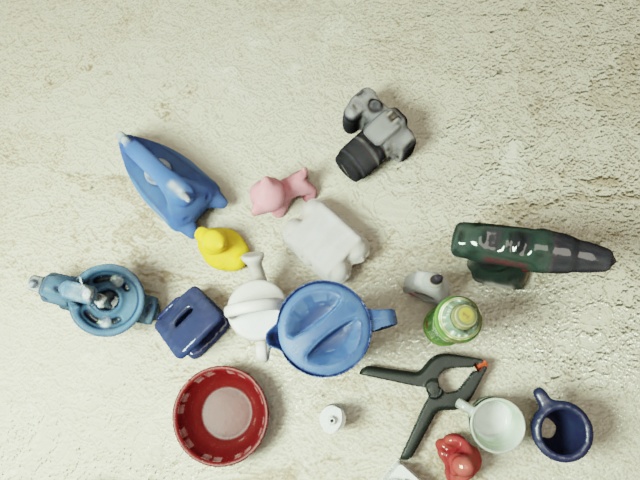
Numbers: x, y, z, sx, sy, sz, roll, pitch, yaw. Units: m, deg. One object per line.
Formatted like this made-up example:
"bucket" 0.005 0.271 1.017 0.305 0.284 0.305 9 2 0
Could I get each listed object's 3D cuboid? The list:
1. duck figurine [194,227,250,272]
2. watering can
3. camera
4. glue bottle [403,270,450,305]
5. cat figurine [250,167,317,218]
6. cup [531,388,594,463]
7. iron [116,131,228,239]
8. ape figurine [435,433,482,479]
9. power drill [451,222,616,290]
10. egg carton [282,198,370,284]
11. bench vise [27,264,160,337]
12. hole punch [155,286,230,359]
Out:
"duck figurine" -0.177 0.010 1.015 0.104 0.086 0.077 30 81 9
"watering can" -0.103 0.108 0.935 0.101 0.194 0.173 -28 78 -3
"camera" 0.084 -0.185 1.037 0.137 0.101 0.143 -42 79 -6
"glue bottle" 0.180 0.074 0.939 0.078 0.173 0.037 17 79 7
"cat figurine" -0.072 -0.089 1.015 0.128 0.118 0.067 -32 78 -4
"cup" 0.369 0.292 0.923 0.091 0.095 0.117 -28 78 -3
"iron" -0.293 -0.125 1.022 0.258 0.141 0.119 41 83 10
"ape figurine" 0.225 0.355 0.918 0.076 0.092 0.078 16 79 6
"power drill" 0.321 0.027 0.924 0.229 0.208 0.076 10 78 5
"egg carton" 0.009 0.004 1.016 0.150 0.069 0.107 41 83 10
"bench vise" -0.392 0.100 0.938 0.207 0.220 0.121 -6 77 2
"hole punch" -0.226 0.143 0.986 0.101 0.091 0.109 43 83 11
